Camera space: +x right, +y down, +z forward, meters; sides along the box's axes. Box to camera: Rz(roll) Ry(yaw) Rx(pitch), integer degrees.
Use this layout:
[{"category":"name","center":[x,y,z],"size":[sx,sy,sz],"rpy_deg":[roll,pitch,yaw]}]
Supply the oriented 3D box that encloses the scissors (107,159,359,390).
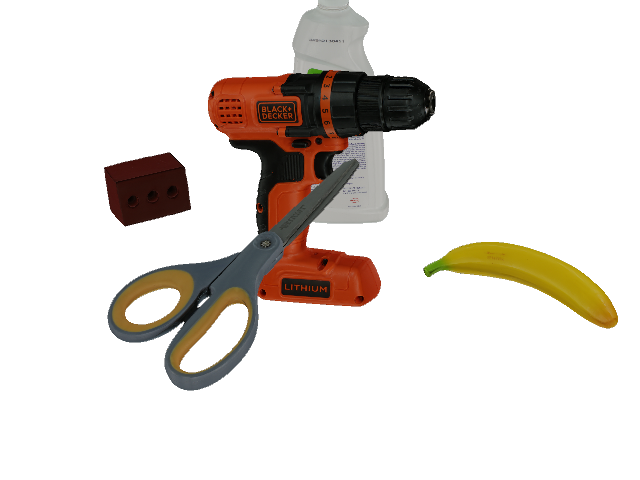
[{"category":"scissors","center":[-0.053,0.007,0.639],"size":[0.096,0.016,0.201],"rpy_deg":[12,46,17]}]

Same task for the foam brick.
[{"category":"foam brick","center":[-0.187,-0.056,1.148],"size":[0.078,0.053,0.051],"rpy_deg":[-16,30,-19]}]

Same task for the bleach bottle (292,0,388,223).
[{"category":"bleach bottle","center":[0.022,-0.140,1.106],"size":[0.102,0.251,0.068],"rpy_deg":[0,31,0]}]

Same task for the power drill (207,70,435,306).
[{"category":"power drill","center":[0.005,-0.043,0.855],"size":[0.185,0.188,0.057],"rpy_deg":[3,19,22]}]

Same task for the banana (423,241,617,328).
[{"category":"banana","center":[0.205,0.038,1.060],"size":[0.198,0.069,0.037],"rpy_deg":[14,-34,27]}]
